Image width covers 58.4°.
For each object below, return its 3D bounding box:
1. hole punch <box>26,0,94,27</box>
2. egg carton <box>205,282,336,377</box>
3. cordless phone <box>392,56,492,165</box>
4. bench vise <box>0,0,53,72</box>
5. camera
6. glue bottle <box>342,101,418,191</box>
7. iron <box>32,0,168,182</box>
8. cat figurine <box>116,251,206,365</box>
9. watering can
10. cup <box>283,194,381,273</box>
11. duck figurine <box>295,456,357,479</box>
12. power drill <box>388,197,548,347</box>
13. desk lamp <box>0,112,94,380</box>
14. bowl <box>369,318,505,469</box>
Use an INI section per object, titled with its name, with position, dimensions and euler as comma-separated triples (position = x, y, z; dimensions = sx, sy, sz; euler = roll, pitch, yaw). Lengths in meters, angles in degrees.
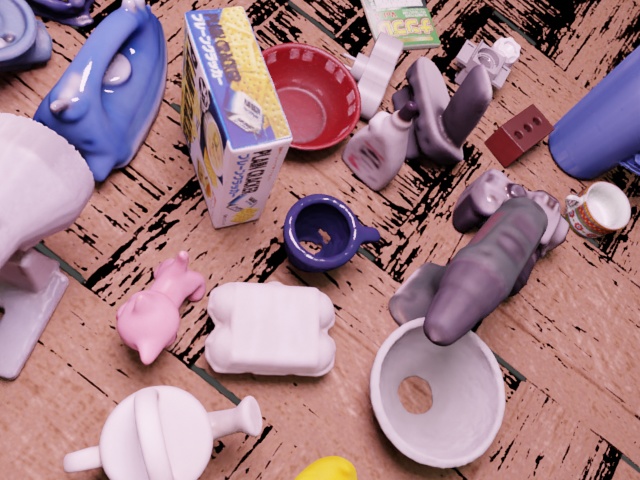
[hole punch]
position = -0.337, -0.342, 0.725
dimensions = 0.109, 0.091, 0.101
euler = 14, 68, -10
[egg carton]
position = -0.055, 0.102, 0.658
dimensions = 0.150, 0.069, 0.107
euler = 4, 70, -14
[cordless phone]
position = 0.174, -0.195, 0.762
dimensions = 0.094, 0.185, 0.147
euler = -7, 73, -17
[bench vise]
position = -0.397, -0.227, 0.598
dimensions = 0.121, 0.219, 0.208
euler = 44, 66, 3
[camera]
position = 0.249, -0.006, 0.762
dimensions = 0.143, 0.100, 0.137
euler = 33, 66, -2
[glue bottle]
position = 0.083, -0.126, 0.719
dimensions = 0.078, 0.173, 0.037
euler = 42, 66, 2
[iron]
position = -0.246, -0.207, 0.675
dimensions = 0.119, 0.141, 0.258
euler = 22, 67, -7
[cat figurine]
position = -0.172, 0.069, 0.612
dimensions = 0.067, 0.117, 0.128
euler = 27, 66, -4
[watering can]
position = -0.144, 0.185, 0.537
dimensions = 0.173, 0.194, 0.101
euler = -33, 82, -23
[cup]
position = 0.006, 0.002, 0.696
dimensions = 0.118, 0.095, 0.091
euler = 2, 71, -14
[duck figurine]
position = 0.008, 0.281, 0.604
dimensions = 0.077, 0.086, 0.105
euler = 35, 66, -1
[power drill]
position = 0.160, 0.051, 0.659
dimensions = 0.075, 0.208, 0.230
euler = 44, 66, 3
[desk lamp]
position = -0.303, 0.013, 0.543
dimensions = 0.118, 0.213, 0.203
euler = 21, 67, -7
[bowl]
position = 0.128, 0.180, 0.679
dimensions = 0.168, 0.074, 0.167
euler = 5, 70, -14
